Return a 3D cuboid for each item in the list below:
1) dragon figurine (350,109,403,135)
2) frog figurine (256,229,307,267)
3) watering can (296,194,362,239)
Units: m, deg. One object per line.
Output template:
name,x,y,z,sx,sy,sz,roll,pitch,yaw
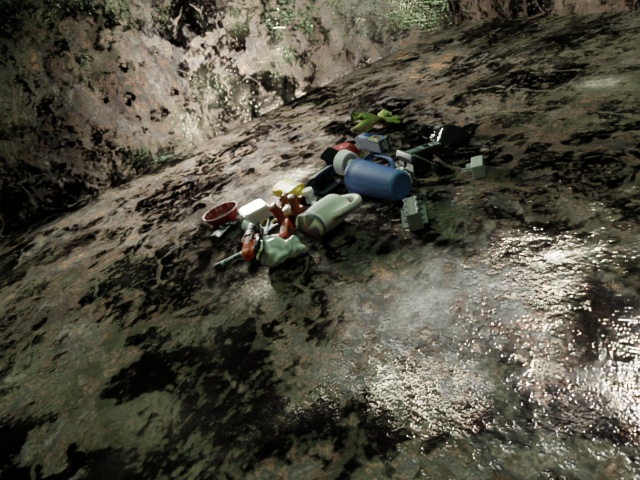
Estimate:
dragon figurine,0.279,-0.573,2.483,0.242,0.120,0.418,-7,22,11
frog figurine,-0.127,0.035,1.706,0.159,0.121,0.139,10,12,-14
watering can,0.006,-0.092,1.820,0.227,0.103,0.346,-37,17,-28
